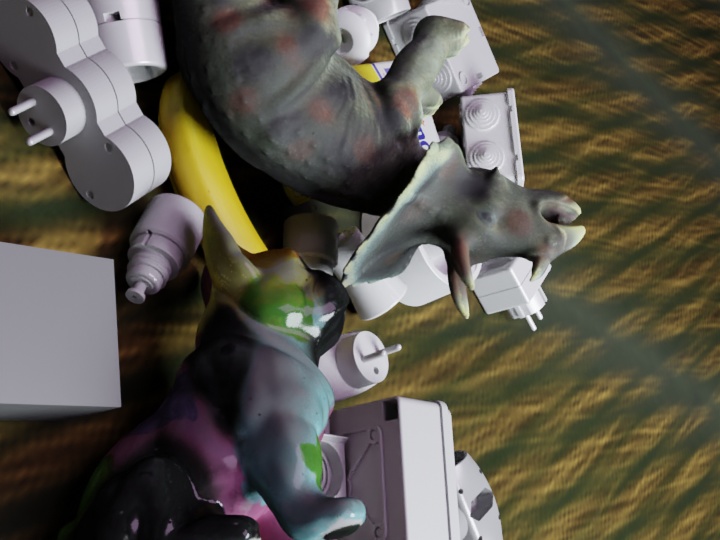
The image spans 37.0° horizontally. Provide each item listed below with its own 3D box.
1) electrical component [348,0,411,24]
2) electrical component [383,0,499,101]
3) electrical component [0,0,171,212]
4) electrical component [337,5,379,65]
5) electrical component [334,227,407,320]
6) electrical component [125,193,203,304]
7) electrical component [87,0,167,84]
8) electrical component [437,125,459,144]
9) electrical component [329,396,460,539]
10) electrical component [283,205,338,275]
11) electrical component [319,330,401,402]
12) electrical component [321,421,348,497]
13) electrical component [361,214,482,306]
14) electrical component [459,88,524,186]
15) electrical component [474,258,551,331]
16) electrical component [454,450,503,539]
[{"bbox_3d":[0.024,-0.257,0.916,0.077,0.079,0.044,67,26,-8],"label":"electrical component"},{"bbox_3d":[0.077,-0.203,0.985,0.100,0.048,0.099,-36,104,-51],"label":"electrical component"},{"bbox_3d":[-0.174,-0.096,0.628,0.074,0.052,0.138,-44,111,-50],"label":"electrical component"},{"bbox_3d":[-0.005,-0.197,0.886,0.048,0.048,0.062,61,33,-15],"label":"electrical component"},{"bbox_3d":[0.000,0.000,0.817,0.065,0.044,0.044,54,41,-16],"label":"electrical component"},{"bbox_3d":[-0.124,-0.012,0.667,0.040,0.040,0.078,47,44,-29],"label":"electrical component"},{"bbox_3d":[-0.150,-0.145,0.677,0.055,0.055,0.047,-9,87,-52],"label":"electrical component"},{"bbox_3d":[0.073,-0.106,0.954,0.035,0.035,0.061,48,42,-28],"label":"electrical component"},{"bbox_3d":[0.007,0.146,0.713,0.056,0.109,0.108,16,64,-45],"label":"electrical component"},{"bbox_3d":[-0.036,-0.005,0.774,0.040,0.040,0.078,24,58,-44],"label":"electrical component"},{"bbox_3d":[-0.007,0.066,0.748,0.077,0.079,0.043,-15,84,-54],"label":"electrical component"},{"bbox_3d":[-0.043,0.132,0.691,0.042,0.064,0.081,18,62,-46],"label":"electrical component"},{"bbox_3d":[0.059,-0.029,0.884,0.108,0.060,0.108,23,59,-45],"label":"electrical component"},{"bbox_3d":[0.117,-0.103,0.966,0.099,0.048,0.099,72,14,-72],"label":"electrical component"},{"bbox_3d":[0.146,0.019,0.985,0.076,0.047,0.065,60,39,-16],"label":"electrical component"},{"bbox_3d":[0.068,0.190,0.824,0.079,0.043,0.077,-31,100,-51],"label":"electrical component"}]
